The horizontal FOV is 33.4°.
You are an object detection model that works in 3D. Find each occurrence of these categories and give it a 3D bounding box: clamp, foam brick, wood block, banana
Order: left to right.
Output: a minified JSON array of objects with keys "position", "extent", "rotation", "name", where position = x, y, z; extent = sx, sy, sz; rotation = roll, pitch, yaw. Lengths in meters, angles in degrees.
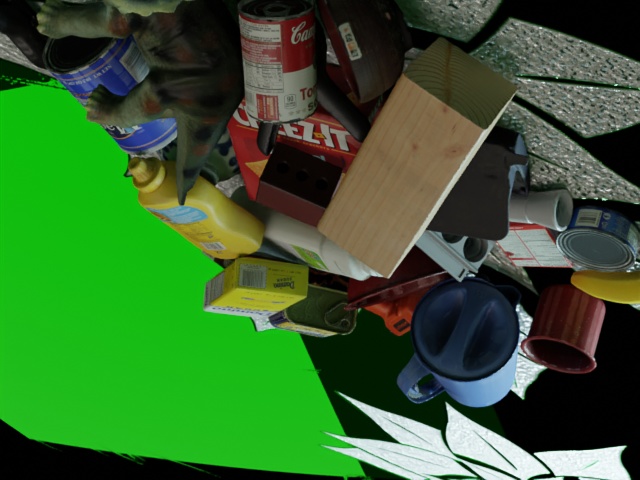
[{"position":[-0.325,-0.234,1.122],"extent":[0.165,0.036,0.210],"rotation":[60,-176,33],"name":"clamp"},{"position":[-0.022,-0.057,1.115],"extent":[0.078,0.053,0.051],"rotation":[22,154,1],"name":"foam brick"},{"position":[-0.015,-0.159,1.014],"extent":[0.120,0.039,0.171],"rotation":[0,120,16],"name":"clamp"},{"position":[0.087,-0.074,1.009],"extent":[0.090,0.090,0.206],"rotation":[36,133,7],"name":"wood block"},{"position":[0.362,0.039,1.182],"extent":[0.069,0.037,0.198],"rotation":[56,147,-1],"name":"banana"}]

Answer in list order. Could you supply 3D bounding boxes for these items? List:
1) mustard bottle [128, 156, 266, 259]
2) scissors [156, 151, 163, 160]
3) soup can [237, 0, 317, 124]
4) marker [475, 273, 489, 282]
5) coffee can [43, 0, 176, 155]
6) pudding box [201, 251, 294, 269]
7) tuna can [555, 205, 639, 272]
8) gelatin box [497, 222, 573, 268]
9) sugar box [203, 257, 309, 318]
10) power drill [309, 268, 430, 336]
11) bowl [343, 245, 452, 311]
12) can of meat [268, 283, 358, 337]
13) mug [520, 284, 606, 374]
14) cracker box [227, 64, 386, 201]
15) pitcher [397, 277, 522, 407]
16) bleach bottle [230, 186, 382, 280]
[{"position":[-0.153,-0.042,1.234],"extent":[0.096,0.058,0.191],"rotation":[1,155,37],"name":"mustard bottle"},{"position":[-0.183,-0.114,1.349],"extent":[0.096,0.016,0.201],"rotation":[12,154,20],"name":"scissors"},{"position":[-0.037,-0.163,0.953],"extent":[0.069,0.068,0.102],"rotation":[12,125,21],"name":"soup can"},{"position":[0.184,0.065,1.400],"extent":[0.020,0.020,0.121],"rotation":[29,155,-14],"name":"marker"},{"position":[-0.215,-0.174,1.153],"extent":[0.103,0.102,0.140],"rotation":[5,150,34],"name":"coffee can"},{"position":[-0.098,0.025,1.454],"extent":[0.089,0.039,0.114],"rotation":[14,-169,-32],"name":"pudding box"},{"position":[0.300,-0.001,1.149],"extent":[0.086,0.033,0.086],"rotation":[19,156,9],"name":"tuna can"},{"position":[0.239,-0.003,1.203],"extent":[0.073,0.030,0.089],"rotation":[-1,147,38],"name":"gelatin box"},{"position":[-0.085,0.064,1.354],"extent":[0.093,0.048,0.176],"rotation":[8,163,-16],"name":"sugar box"},{"position":[0.057,0.055,1.443],"extent":[0.187,0.057,0.185],"rotation":[28,159,-6],"name":"power drill"},{"position":[0.098,0.037,1.317],"extent":[0.162,0.055,0.162],"rotation":[-17,172,-3],"name":"bowl"},{"position":[-0.012,0.096,1.434],"extent":[0.102,0.057,0.084],"rotation":[14,165,-18],"name":"can of meat"},{"position":[0.305,0.113,1.320],"extent":[0.093,0.081,0.117],"rotation":[10,153,25],"name":"mug"},{"position":[-0.011,-0.104,1.159],"extent":[0.164,0.072,0.213],"rotation":[15,154,15],"name":"cracker box"},{"position":[0.190,0.151,1.398],"extent":[0.149,0.145,0.242],"rotation":[2,161,13],"name":"pitcher"},{"position":[-0.009,0.002,1.299],"extent":[0.251,0.068,0.102],"rotation":[20,166,44],"name":"bleach bottle"}]
